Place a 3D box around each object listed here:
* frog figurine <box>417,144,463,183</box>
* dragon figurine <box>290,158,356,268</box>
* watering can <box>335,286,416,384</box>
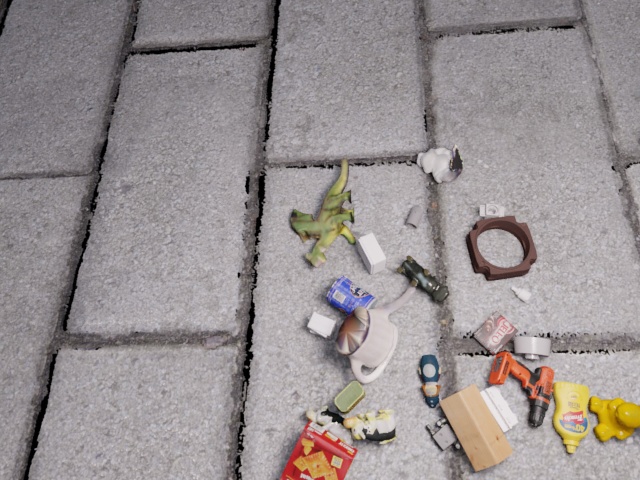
[{"bbox_3d":[0.436,-0.274,1.886,0.159,0.122,0.139,-7,71,43],"label":"frog figurine"},{"bbox_3d":[0.006,-0.093,1.840,0.242,0.120,0.418,-9,64,11],"label":"dragon figurine"},{"bbox_3d":[0.174,0.269,1.602,0.104,0.221,0.351,9,70,50],"label":"watering can"}]
